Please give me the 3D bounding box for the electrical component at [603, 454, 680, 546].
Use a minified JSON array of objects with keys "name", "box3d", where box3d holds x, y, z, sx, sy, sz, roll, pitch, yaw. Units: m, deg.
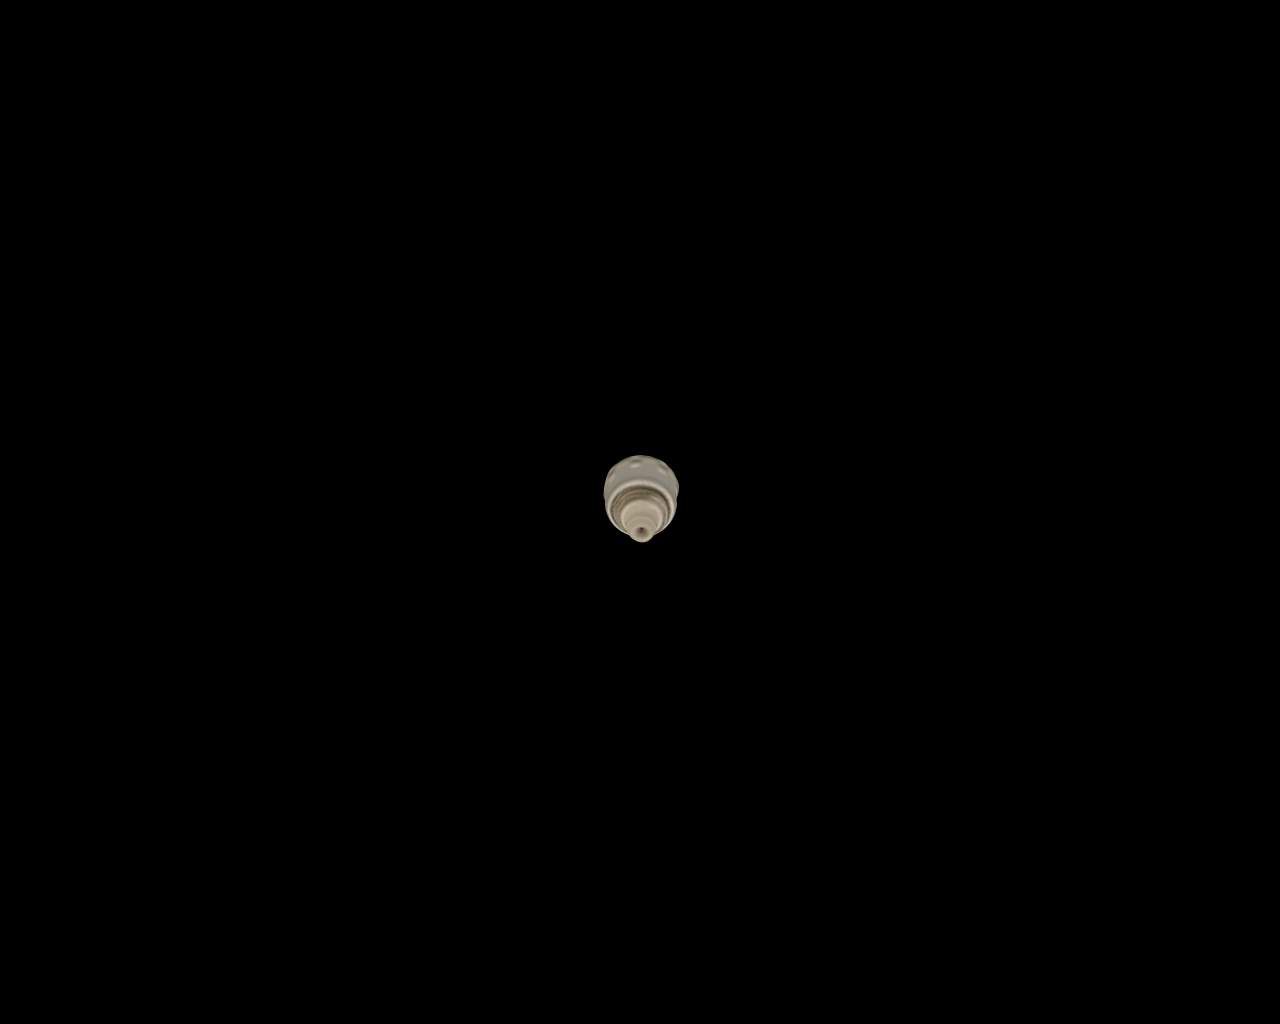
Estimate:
[{"name":"electrical component","box3d":[0.001,-0.003,0.650,0.048,0.048,0.062,0,30,0]}]
